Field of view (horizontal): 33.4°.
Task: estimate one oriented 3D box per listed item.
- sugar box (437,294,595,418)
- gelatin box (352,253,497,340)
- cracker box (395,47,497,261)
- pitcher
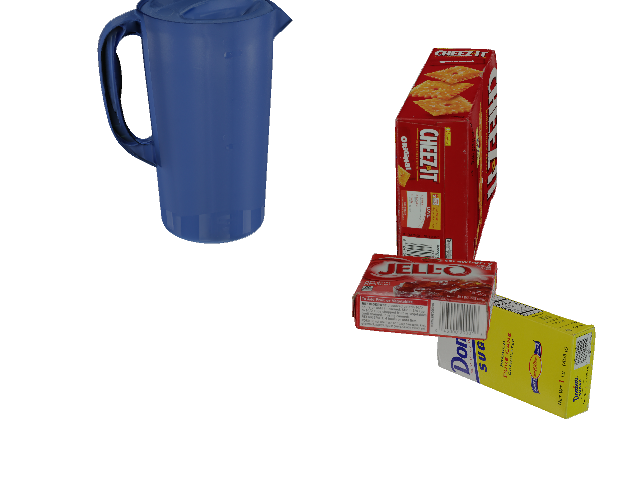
[{"bbox_3d":[0.200,0.113,1.120,0.048,0.093,0.177,-11,19,-42],"label":"sugar box"},{"bbox_3d":[0.071,0.036,0.717,0.089,0.030,0.073,4,21,12],"label":"gelatin box"},{"bbox_3d":[0.123,-0.074,1.004,0.072,0.164,0.213,4,27,15],"label":"cracker box"},{"bbox_3d":[-0.121,-0.123,1.065,0.149,0.243,0.144,14,30,24],"label":"pitcher"}]
